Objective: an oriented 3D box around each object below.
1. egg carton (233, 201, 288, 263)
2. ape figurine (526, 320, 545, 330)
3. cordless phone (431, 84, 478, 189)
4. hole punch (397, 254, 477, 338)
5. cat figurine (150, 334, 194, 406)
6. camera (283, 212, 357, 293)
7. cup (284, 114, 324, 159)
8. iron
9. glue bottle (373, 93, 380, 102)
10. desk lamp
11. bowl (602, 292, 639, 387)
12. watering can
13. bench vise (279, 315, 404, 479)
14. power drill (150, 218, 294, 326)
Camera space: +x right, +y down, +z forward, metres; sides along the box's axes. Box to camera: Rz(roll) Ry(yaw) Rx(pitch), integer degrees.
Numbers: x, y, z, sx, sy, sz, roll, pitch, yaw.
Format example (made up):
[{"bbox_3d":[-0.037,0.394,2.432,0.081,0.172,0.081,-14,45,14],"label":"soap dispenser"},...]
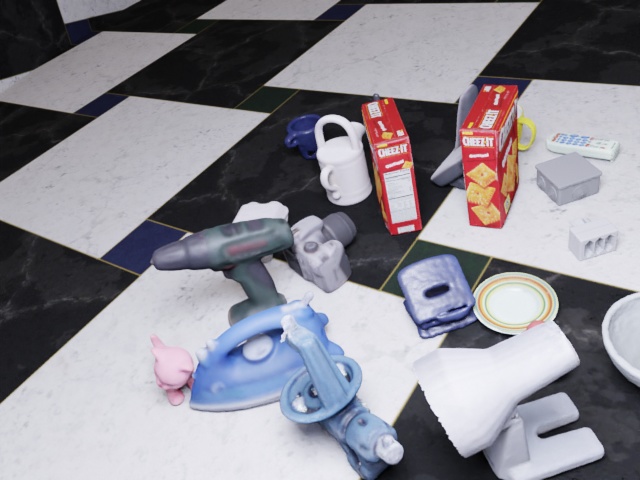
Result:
[{"bbox_3d":[-0.128,-0.019,1.178,0.107,0.069,0.150,-1,41,19],"label":"egg carton"},{"bbox_3d":[0.308,0.150,0.802,0.076,0.092,0.077,-22,39,-6],"label":"ape figurine"},{"bbox_3d":[0.283,-0.210,1.167,0.093,0.185,0.148,15,48,33],"label":"cordless phone"},{"bbox_3d":[0.189,0.088,0.919,0.108,0.091,0.101,-19,39,-3],"label":"hole punch"},{"bbox_3d":[-0.239,0.198,0.918,0.067,0.118,0.127,-32,41,-18],"label":"cat figurine"},{"bbox_3d":[0.010,0.004,1.076,0.137,0.101,0.142,-35,42,-22],"label":"camera"},{"bbox_3d":[-0.035,-0.236,1.384,0.091,0.095,0.118,20,51,37],"label":"cup"},{"bbox_3d":[-0.101,0.171,0.884,0.258,0.142,0.118,-22,39,-7],"label":"iron"},{"bbox_3d":[0.137,-0.248,1.274,0.037,0.173,0.077,-36,42,-22],"label":"glue bottle"},{"bbox_3d":[0.224,0.194,0.682,0.203,0.214,0.117,-18,39,-2],"label":"desk lamp"},{"bbox_3d":[0.463,0.150,0.761,0.167,0.075,0.167,-10,39,8],"label":"bowl"},{"bbox_3d":[0.045,-0.183,1.212,0.100,0.194,0.173,-6,40,13],"label":"watering can"},{"bbox_3d":[0.027,0.194,0.747,0.206,0.220,0.122,13,47,32],"label":"bench vise"},{"bbox_3d":[-0.144,0.059,0.979,0.230,0.209,0.075,-24,39,-9],"label":"power drill"}]
